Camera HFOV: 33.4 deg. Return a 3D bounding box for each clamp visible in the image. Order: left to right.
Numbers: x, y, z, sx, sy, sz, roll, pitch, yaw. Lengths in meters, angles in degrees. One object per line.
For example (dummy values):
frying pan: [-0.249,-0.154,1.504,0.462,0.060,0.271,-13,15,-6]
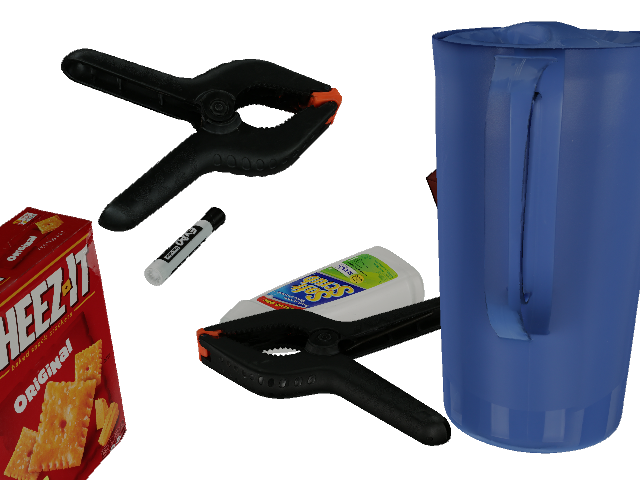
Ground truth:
clamp: [-0.074,-0.080,0.659,0.171,0.120,0.039,-18,-12,-24]
clamp: [0.011,0.083,0.821,0.210,0.036,0.164,7,31,16]

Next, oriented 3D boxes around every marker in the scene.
marker: [-0.119,0.003,0.958,0.020,0.020,0.121,0,28,27]

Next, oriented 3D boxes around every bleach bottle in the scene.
bleach bottle: [-0.011,0.083,1.205,0.250,0.068,0.103,-20,36,-28]

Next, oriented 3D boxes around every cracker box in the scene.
cracker box: [-0.227,0.108,0.816,0.072,0.214,0.164,10,32,21]

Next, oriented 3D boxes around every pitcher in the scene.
pitcher: [0.125,-0.002,0.618,0.149,0.243,0.145,-7,17,-23]

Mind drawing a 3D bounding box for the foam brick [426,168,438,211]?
foam brick: [0.144,-0.037,1.003,0.053,0.078,0.051,-40,36,-23]
